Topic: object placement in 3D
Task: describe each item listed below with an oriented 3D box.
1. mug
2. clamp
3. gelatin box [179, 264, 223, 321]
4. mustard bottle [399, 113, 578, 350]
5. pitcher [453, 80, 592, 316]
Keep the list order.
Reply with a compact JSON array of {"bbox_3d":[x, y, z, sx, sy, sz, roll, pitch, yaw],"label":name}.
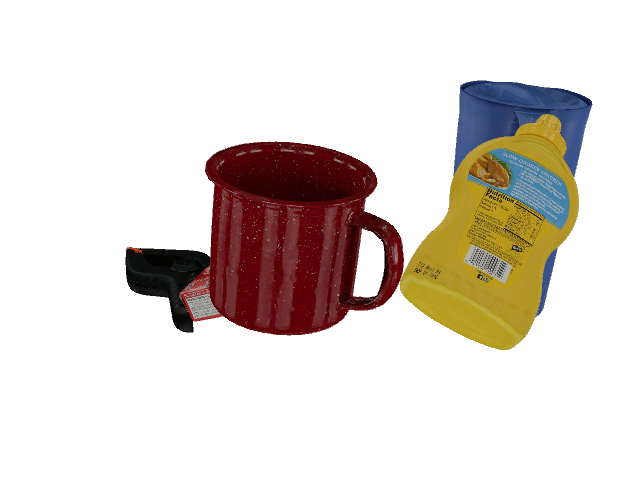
[{"bbox_3d":[-0.008,0.002,0.584,0.117,0.081,0.093,17,26,23],"label":"mug"},{"bbox_3d":[-0.136,0.042,1.072,0.210,0.036,0.164,11,21,37],"label":"clamp"},{"bbox_3d":[-0.056,0.028,0.840,0.089,0.030,0.073,-13,19,29],"label":"gelatin box"},{"bbox_3d":[0.139,-0.020,0.794,0.096,0.191,0.058,28,-27,3],"label":"mustard bottle"},{"bbox_3d":[0.196,-0.038,1.109,0.148,0.243,0.145,-12,25,-40],"label":"pitcher"}]
